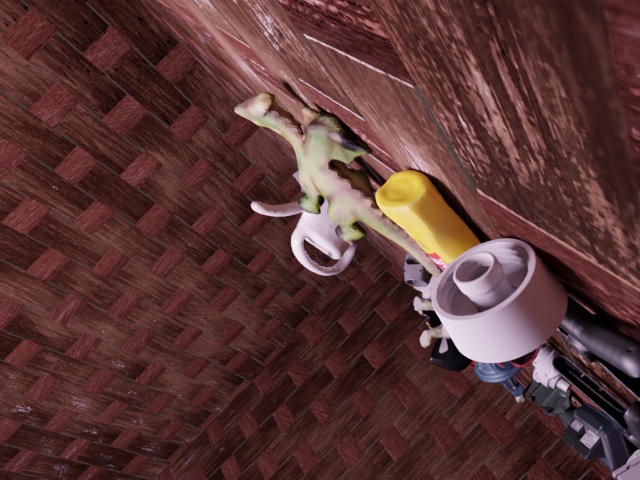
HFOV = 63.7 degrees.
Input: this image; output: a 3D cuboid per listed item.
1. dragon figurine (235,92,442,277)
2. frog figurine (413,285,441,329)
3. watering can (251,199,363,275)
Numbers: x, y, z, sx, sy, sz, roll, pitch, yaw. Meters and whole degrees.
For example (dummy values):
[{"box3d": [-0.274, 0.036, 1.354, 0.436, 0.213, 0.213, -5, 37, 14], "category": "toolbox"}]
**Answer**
[{"box3d": [0.036, -0.097, 0.783, 0.413, 0.123, 0.239, 36, 170, 18], "category": "dragon figurine"}, {"box3d": [0.299, 0.127, 1.311, 0.136, 0.121, 0.163, 35, -139, -26], "category": "frog figurine"}, {"box3d": [0.003, -0.057, 1.136, 0.105, 0.227, 0.342, 20, 163, 41], "category": "watering can"}]
